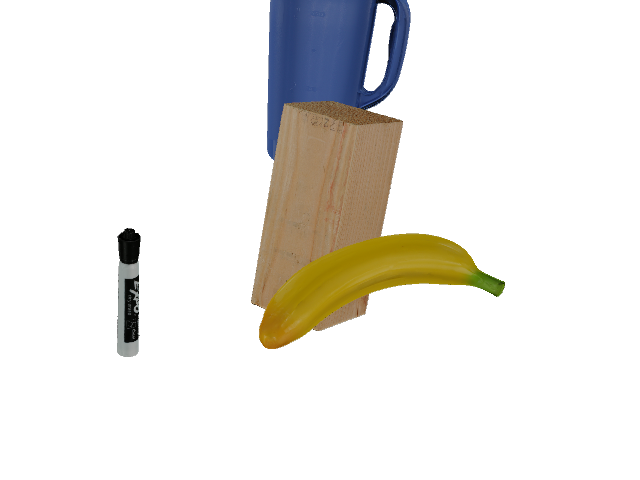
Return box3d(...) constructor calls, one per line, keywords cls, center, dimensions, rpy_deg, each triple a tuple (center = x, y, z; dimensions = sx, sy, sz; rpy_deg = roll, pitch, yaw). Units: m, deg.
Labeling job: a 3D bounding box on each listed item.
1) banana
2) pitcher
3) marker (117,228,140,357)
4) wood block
box3d(cls="banana", center=(0.035, 0.028, 0.747), dimensions=(0.197, 0.037, 0.070), rpy_deg=(-12, 34, -27))
box3d(cls="pitcher", center=(0.007, -0.209, 1.290), dimensions=(0.144, 0.243, 0.149), rpy_deg=(-9, 30, -27))
box3d(cls="marker", center=(-0.164, 0.045, 0.914), dimensions=(0.020, 0.121, 0.020), rpy_deg=(5, 28, -3))
box3d(cls="wood block", center=(0.005, -0.028, 1.064), dimensions=(0.090, 0.206, 0.090), rpy_deg=(20, 19, 30))
